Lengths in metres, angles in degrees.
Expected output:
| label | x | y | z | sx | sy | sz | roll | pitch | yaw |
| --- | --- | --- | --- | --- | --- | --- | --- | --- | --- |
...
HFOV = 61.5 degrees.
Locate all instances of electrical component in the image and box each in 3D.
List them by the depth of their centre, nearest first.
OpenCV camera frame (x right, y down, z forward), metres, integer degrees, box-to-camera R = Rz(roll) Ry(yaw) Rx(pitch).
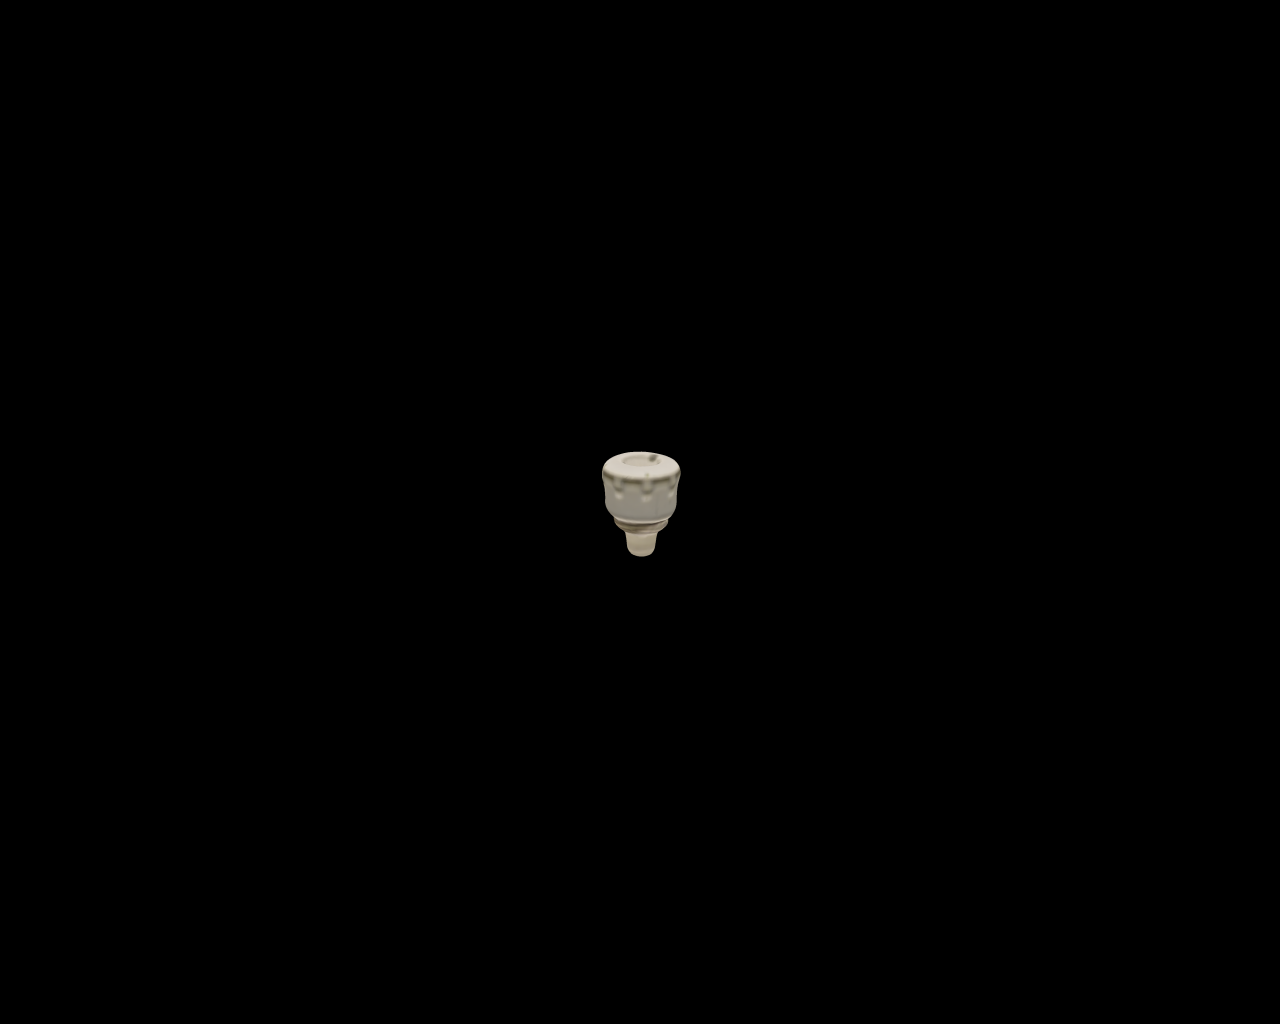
| label | x | y | z | sx | sy | sz | roll | pitch | yaw |
| --- | --- | --- | --- | --- | --- | --- | --- | --- | --- |
| electrical component | 0.001 | -0.003 | 0.650 | 0.048 | 0.062 | 0.048 | 0 | 20 | 0 |
